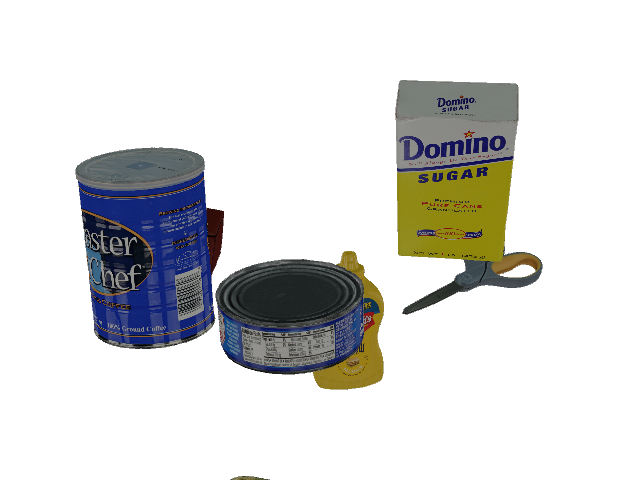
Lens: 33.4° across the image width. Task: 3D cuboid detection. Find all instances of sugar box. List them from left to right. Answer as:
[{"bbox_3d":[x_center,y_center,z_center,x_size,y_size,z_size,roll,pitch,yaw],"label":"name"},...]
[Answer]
[{"bbox_3d":[0.108,-0.052,0.865,0.093,0.048,0.176,3,-35,8],"label":"sugar box"}]

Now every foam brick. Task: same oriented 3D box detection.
[{"bbox_3d":[-0.140,-0.002,1.082,0.078,0.051,0.053,9,30,3],"label":"foam brick"}]

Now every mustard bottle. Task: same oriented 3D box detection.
[{"bbox_3d":[0.038,0.106,1.448,0.096,0.192,0.058,-4,21,-11],"label":"mustard bottle"}]

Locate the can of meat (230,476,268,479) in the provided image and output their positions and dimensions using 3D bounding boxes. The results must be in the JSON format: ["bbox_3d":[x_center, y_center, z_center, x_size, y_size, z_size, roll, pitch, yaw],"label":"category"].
[{"bbox_3d":[-0.029,0.236,0.814,0.102,0.084,0.057,8,14,9],"label":"can of meat"}]

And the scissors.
[{"bbox_3d":[0.147,0.031,1.133,0.201,0.016,0.096,-9,41,-29],"label":"scissors"}]

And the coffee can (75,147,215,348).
[{"bbox_3d":[-0.142,0.004,0.876,0.103,0.140,0.103,-2,20,1],"label":"coffee can"}]

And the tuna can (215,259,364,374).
[{"bbox_3d":[-0.017,0.043,0.620,0.086,0.034,0.086,-2,23,1],"label":"tuna can"}]
